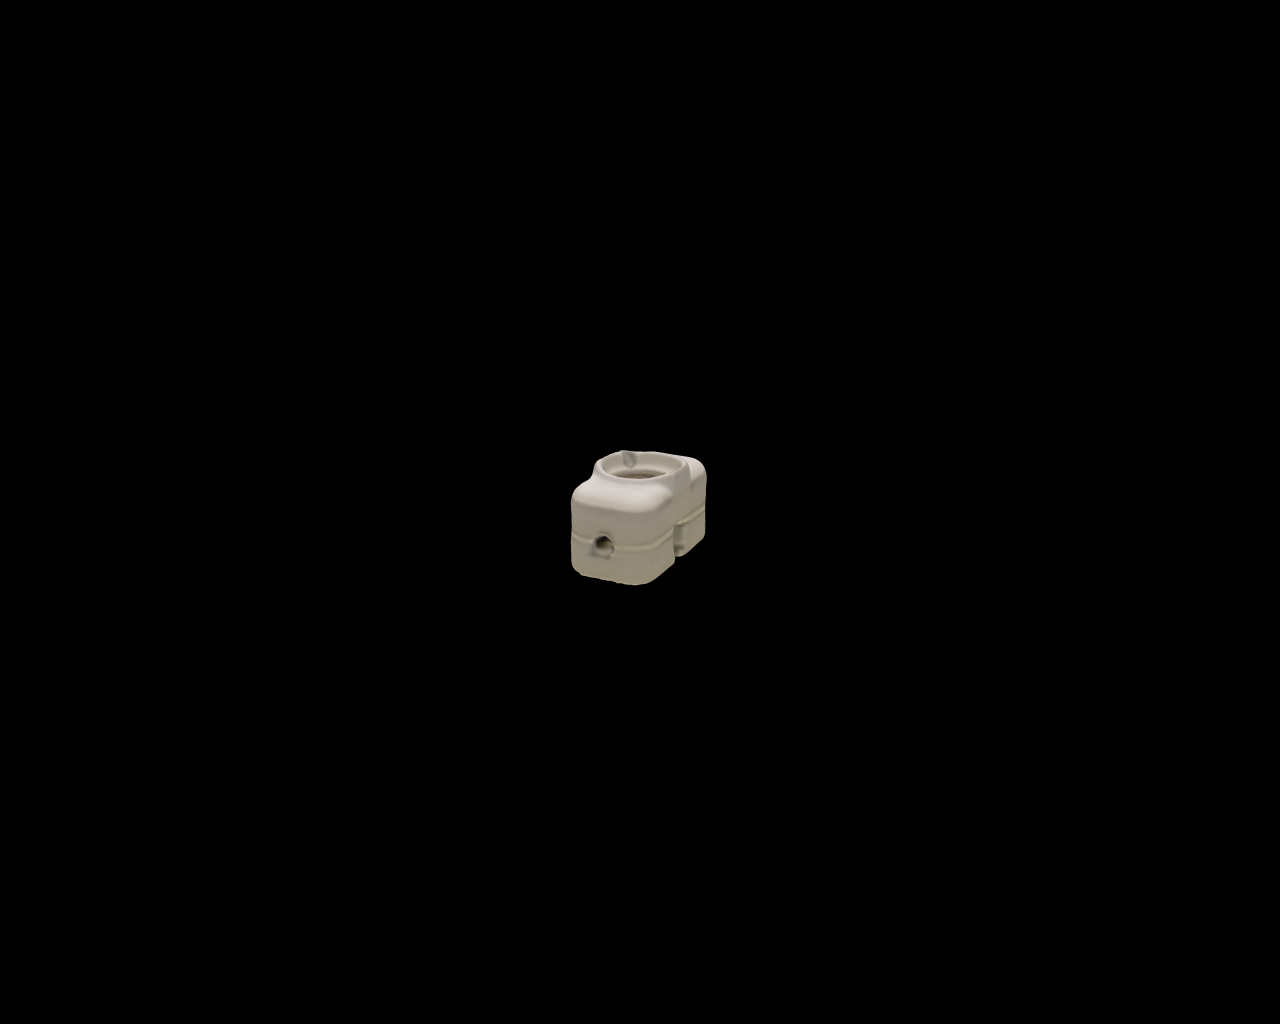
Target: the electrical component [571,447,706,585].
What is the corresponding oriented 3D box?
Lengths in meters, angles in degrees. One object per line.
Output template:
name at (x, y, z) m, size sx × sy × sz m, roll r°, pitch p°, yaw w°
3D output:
electrical component at (0.001, -0.003, 0.650) m, size 0.054 × 0.059 × 0.095 m, roll 10°, pitch 23°, yaw 26°
